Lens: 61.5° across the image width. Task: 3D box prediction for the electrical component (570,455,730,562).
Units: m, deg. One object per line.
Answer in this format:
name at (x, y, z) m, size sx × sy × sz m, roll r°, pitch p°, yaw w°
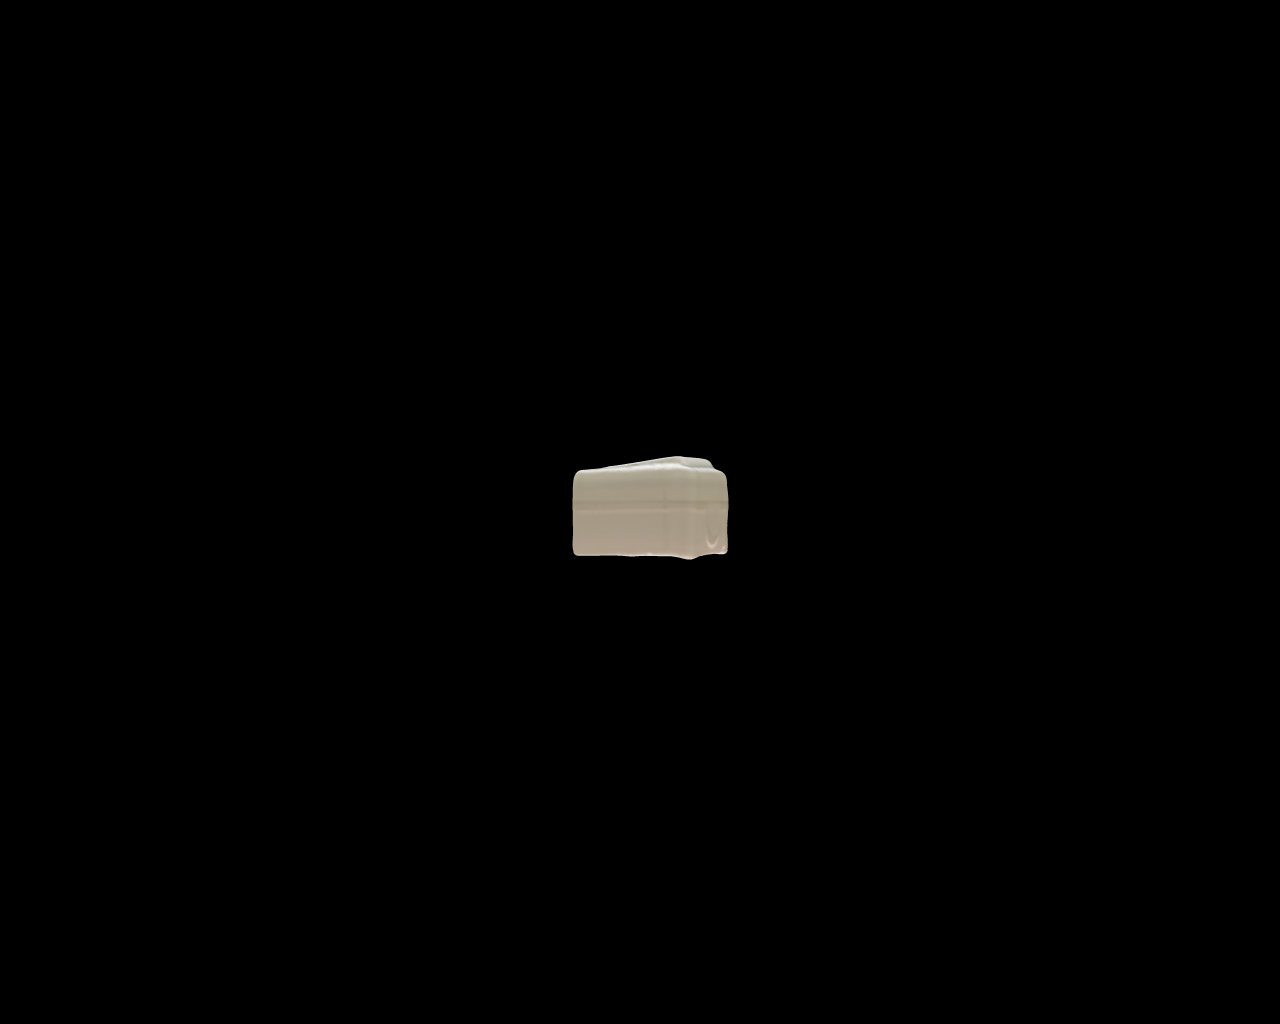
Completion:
electrical component at (0.001, -0.003, 0.650) m, size 0.096 × 0.061 × 0.062 m, roll 0°, pitch 0°, yaw 25°
